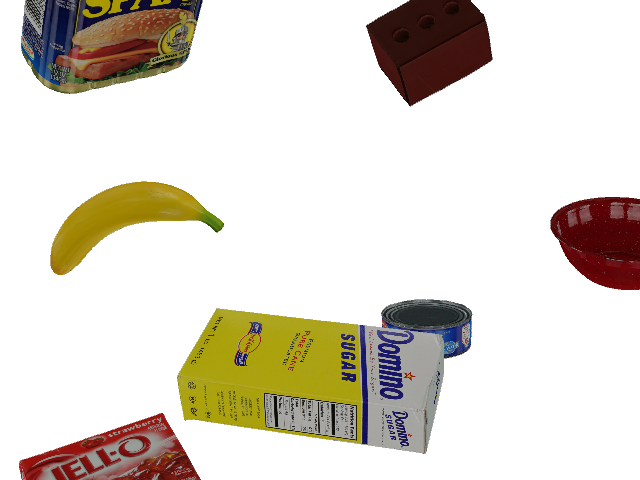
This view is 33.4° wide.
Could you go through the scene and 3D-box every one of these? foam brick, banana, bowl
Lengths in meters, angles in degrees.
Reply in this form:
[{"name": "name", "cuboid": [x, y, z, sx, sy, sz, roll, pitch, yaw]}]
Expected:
[{"name": "foam brick", "cuboid": [0.085, -0.151, 0.818, 0.078, 0.053, 0.051, -30, -34, -3]}, {"name": "banana", "cuboid": [-0.187, -0.015, 0.985, 0.198, 0.069, 0.037, -13, 17, 28]}, {"name": "bowl", "cuboid": [0.330, 0.009, 1.158, 0.162, 0.055, 0.162, -2, 27, 1]}]

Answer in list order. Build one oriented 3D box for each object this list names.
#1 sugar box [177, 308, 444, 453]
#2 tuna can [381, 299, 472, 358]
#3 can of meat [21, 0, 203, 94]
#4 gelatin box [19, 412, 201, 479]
[{"name": "sugar box", "cuboid": [-0.004, 0.097, 0.764, 0.176, 0.048, 0.093, 3, 30, 13]}, {"name": "tuna can", "cuboid": [0.101, 0.084, 1.012, 0.086, 0.034, 0.086, -2, 14, 0]}, {"name": "can of meat", "cuboid": [-0.113, -0.134, 0.591, 0.101, 0.057, 0.084, -19, -30, -33]}, {"name": "gelatin box", "cuboid": [-0.117, 0.138, 0.598, 0.089, 0.030, 0.073, -16, 28, -20]}]
